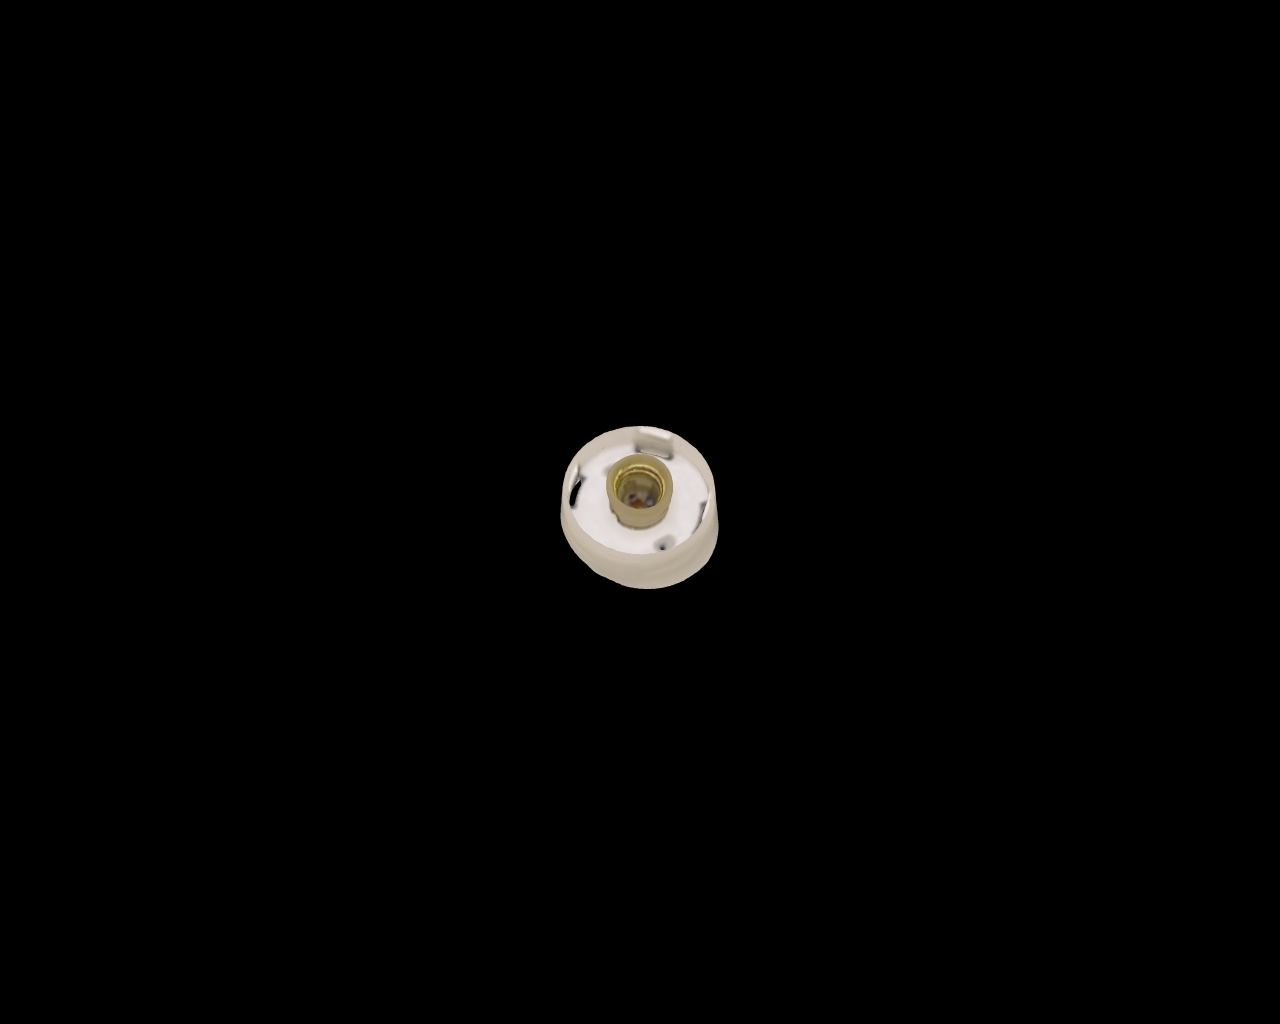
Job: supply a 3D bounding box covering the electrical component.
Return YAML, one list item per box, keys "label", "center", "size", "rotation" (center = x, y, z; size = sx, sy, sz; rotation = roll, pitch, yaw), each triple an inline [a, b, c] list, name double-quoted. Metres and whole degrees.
- label: "electrical component"
  center: [0.001, -0.003, 0.650]
  size: [0.099, 0.099, 0.064]
  rotation: [0, -30, 0]
